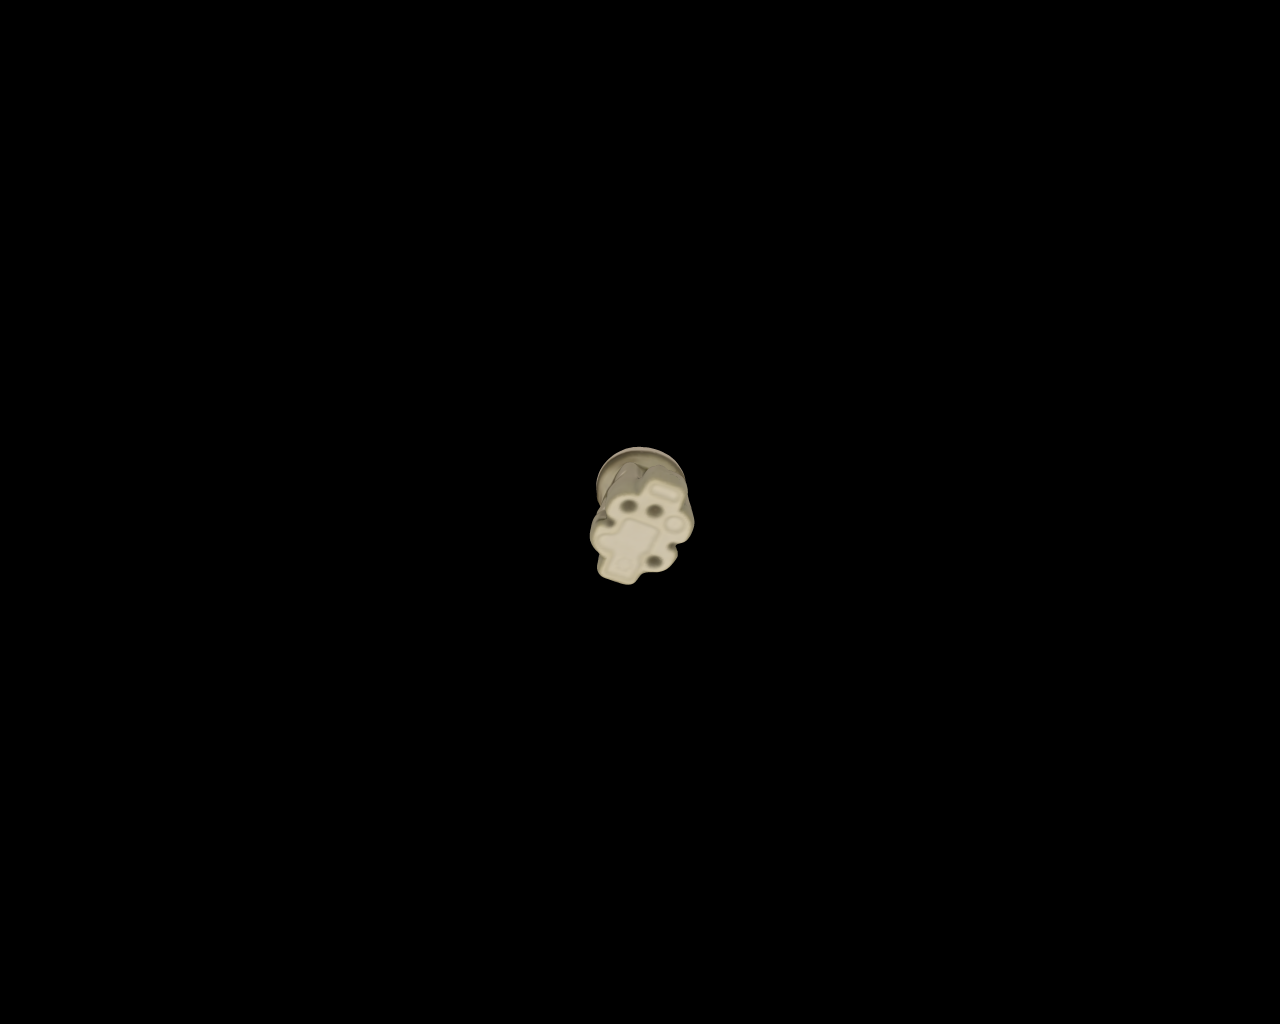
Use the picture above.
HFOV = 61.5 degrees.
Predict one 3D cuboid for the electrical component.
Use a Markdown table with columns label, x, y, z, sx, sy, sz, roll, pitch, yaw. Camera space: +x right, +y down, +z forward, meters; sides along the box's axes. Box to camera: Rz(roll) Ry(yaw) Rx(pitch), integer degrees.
| label | x | y | z | sx | sy | sz | roll | pitch | yaw |
| --- | --- | --- | --- | --- | --- | --- | --- | --- | --- |
| electrical component | 0.001 | -0.003 | 0.650 | 0.058 | 0.078 | 0.057 | 21 | 32 | -14 |
